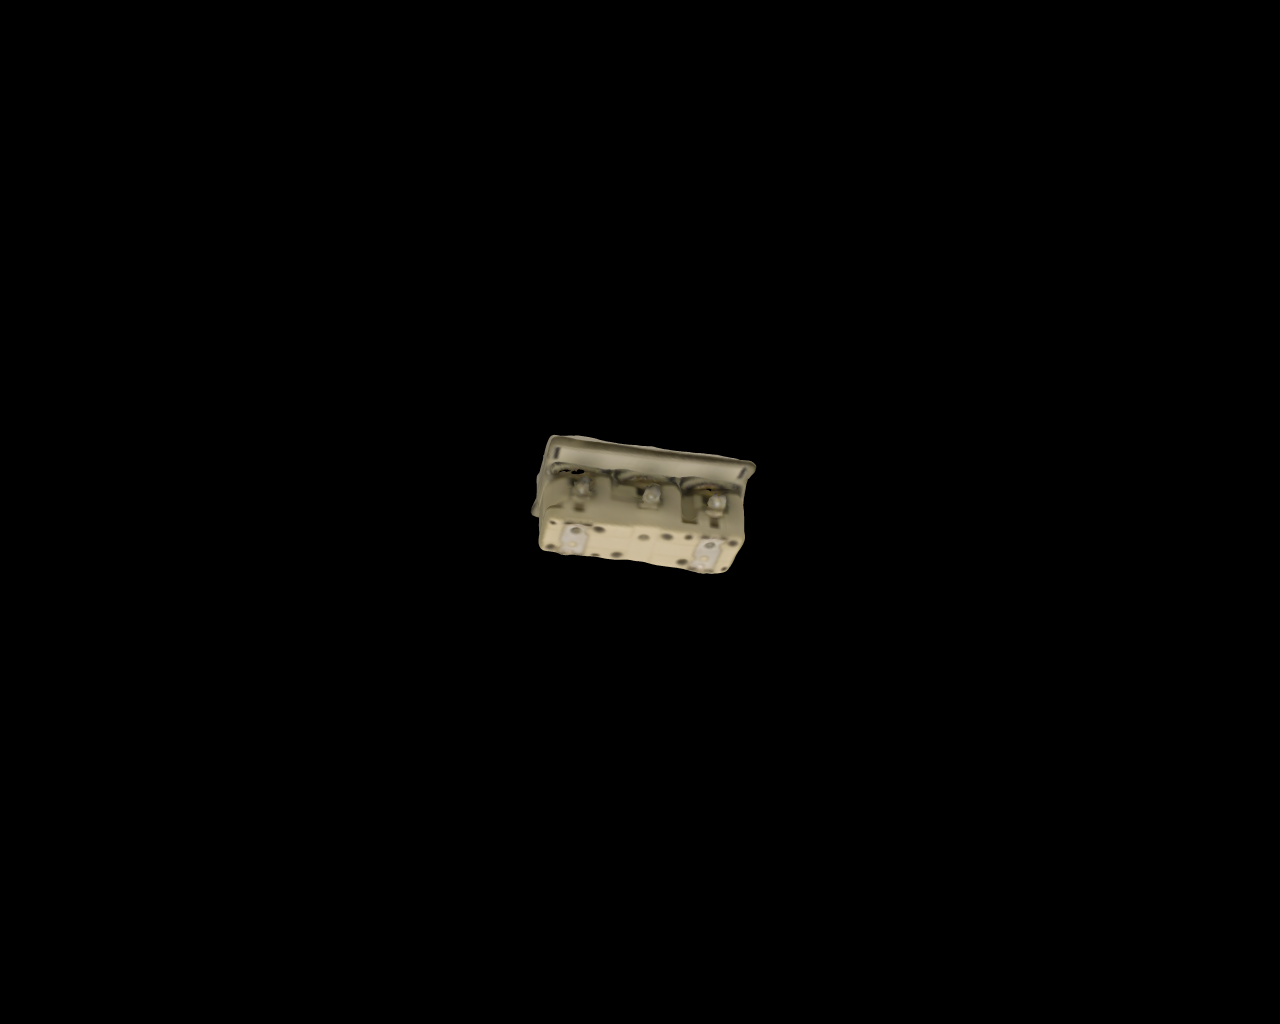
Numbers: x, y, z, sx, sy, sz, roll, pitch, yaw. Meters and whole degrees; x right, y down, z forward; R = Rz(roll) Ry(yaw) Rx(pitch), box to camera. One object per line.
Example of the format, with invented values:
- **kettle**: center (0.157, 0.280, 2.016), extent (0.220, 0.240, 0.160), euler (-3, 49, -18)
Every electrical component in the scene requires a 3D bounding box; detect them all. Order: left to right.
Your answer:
- **electrical component**: center (0.001, -0.003, 0.650), extent (0.121, 0.063, 0.078), euler (8, -35, -11)
